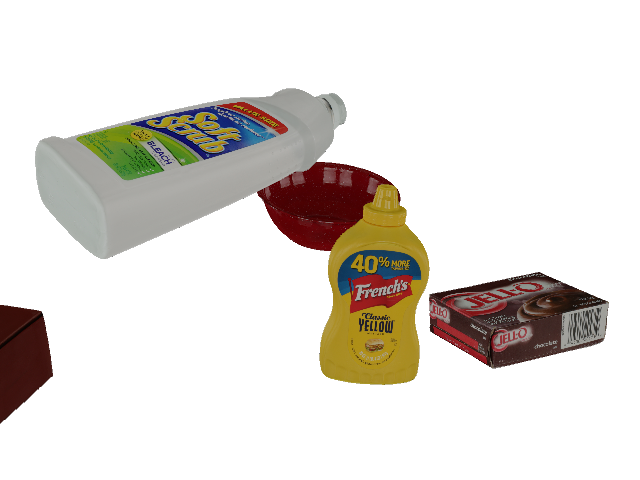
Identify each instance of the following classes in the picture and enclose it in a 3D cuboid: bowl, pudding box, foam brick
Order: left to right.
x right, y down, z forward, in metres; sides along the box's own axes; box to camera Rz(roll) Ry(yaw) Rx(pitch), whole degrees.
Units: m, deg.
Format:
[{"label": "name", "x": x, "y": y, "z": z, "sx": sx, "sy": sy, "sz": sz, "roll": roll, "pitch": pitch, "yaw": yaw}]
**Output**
[{"label": "foam brick", "x": -0.224, "y": 0.084, "z": 0.710, "sx": 0.053, "sy": 0.051, "sz": 0.078, "roll": 7, "pitch": 29, "yaw": 23}, {"label": "bowl", "x": 0.006, "y": -0.033, "z": 1.196, "sx": 0.162, "sy": 0.055, "sz": 0.162, "roll": 4, "pitch": 27, "yaw": -2}, {"label": "pudding box", "x": 0.156, "y": 0.061, "z": 0.849, "sx": 0.113, "sy": 0.039, "sz": 0.090, "roll": -8, "pitch": 18, "yaw": -25}]

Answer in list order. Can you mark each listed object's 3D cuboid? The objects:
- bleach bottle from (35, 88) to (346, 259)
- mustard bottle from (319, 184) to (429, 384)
[{"label": "bleach bottle", "x": -0.087, "y": -0.071, "z": 0.836, "sx": 0.250, "sy": 0.068, "sz": 0.103, "roll": -25, "pitch": 50, "yaw": -33}, {"label": "mustard bottle", "x": 0.054, "y": 0.041, "z": 1.020, "sx": 0.096, "sy": 0.192, "sz": 0.058, "roll": 4, "pitch": 17, "yaw": -4}]
